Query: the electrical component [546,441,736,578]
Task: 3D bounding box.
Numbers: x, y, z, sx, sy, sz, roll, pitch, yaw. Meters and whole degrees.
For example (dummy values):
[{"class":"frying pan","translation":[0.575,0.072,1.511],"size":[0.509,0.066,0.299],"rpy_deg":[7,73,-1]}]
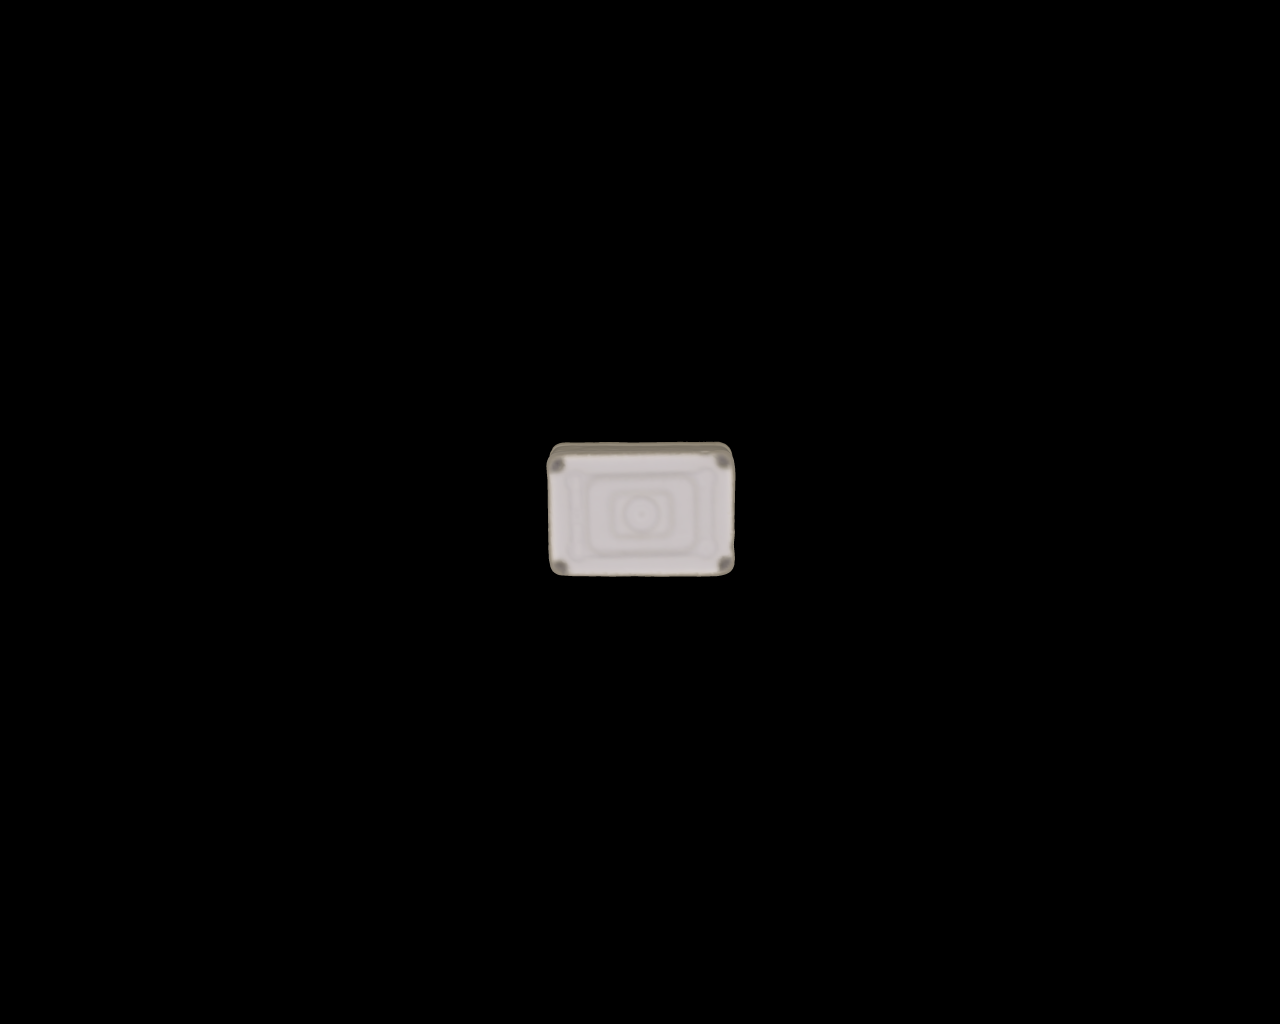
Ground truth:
[{"class":"electrical component","translation":[0.001,-0.003,0.650],"size":[0.113,0.078,0.057],"rpy_deg":[0,9,0]}]
